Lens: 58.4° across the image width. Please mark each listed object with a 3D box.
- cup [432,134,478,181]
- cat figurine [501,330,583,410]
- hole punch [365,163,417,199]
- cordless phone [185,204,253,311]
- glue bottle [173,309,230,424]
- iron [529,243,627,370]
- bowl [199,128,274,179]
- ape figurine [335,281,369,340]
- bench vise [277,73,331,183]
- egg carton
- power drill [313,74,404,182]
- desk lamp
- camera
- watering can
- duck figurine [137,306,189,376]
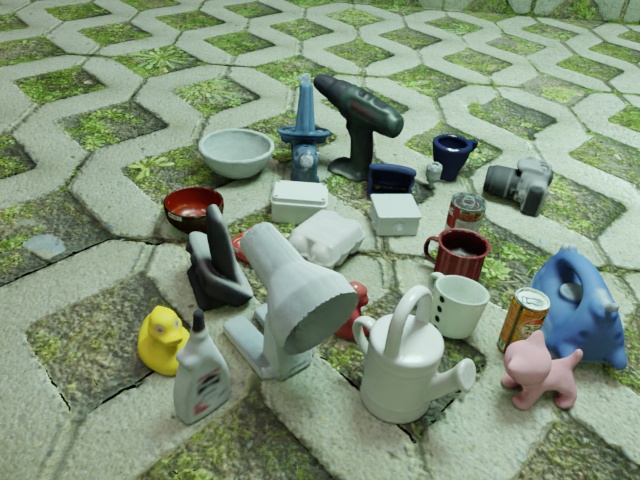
[{"bbox_3d":[0.312,-0.190,1.341,0.118,0.095,0.091,-13,39,-23],"label":"cup"},{"bbox_3d":[0.307,0.178,0.803,0.128,0.118,0.067,-2,36,-10],"label":"cat figurine"},{"bbox_3d":[0.155,-0.142,1.256,0.108,0.091,0.101,8,35,4],"label":"hole punch"},{"bbox_3d":[-0.166,0.007,0.923,0.094,0.185,0.147,-14,39,-24],"label":"cordless phone"},{"bbox_3d":[-0.152,0.155,0.727,0.037,0.173,0.078,29,42,30],"label":"glue bottle"},{"bbox_3d":[0.410,0.084,0.927,0.118,0.141,0.258,3,35,-2],"label":"iron"},{"bbox_3d":[-0.186,-0.184,1.285,0.167,0.075,0.167,4,35,-2],"label":"bowl"},{"bbox_3d":[0.053,0.105,0.894,0.076,0.092,0.077,-2,36,-9],"label":"ape figurine"},{"bbox_3d":[-0.022,-0.240,1.259,0.122,0.220,0.206,-10,38,-20],"label":"bench vise"},{"bbox_3d":[0.010,0.004,1.051,0.107,0.069,0.151,24,39,24],"label":"egg carton"},{"bbox_3d":[0.074,-0.248,1.294,0.229,0.208,0.076,24,39,24],"label":"power drill"},{"bbox_3d":[-0.052,0.094,0.791,0.118,0.214,0.202,-22,43,-33],"label":"desk lamp"},{"bbox_3d":[0.442,-0.139,1.280,0.136,0.101,0.143,16,37,15],"label":"camera"},{"bbox_3d":[0.120,0.145,0.758,0.172,0.194,0.101,14,36,12],"label":"watering can"},{"bbox_3d":[-0.225,0.132,0.826,0.078,0.086,0.104,-20,42,-31],"label":"duck figurine"}]
